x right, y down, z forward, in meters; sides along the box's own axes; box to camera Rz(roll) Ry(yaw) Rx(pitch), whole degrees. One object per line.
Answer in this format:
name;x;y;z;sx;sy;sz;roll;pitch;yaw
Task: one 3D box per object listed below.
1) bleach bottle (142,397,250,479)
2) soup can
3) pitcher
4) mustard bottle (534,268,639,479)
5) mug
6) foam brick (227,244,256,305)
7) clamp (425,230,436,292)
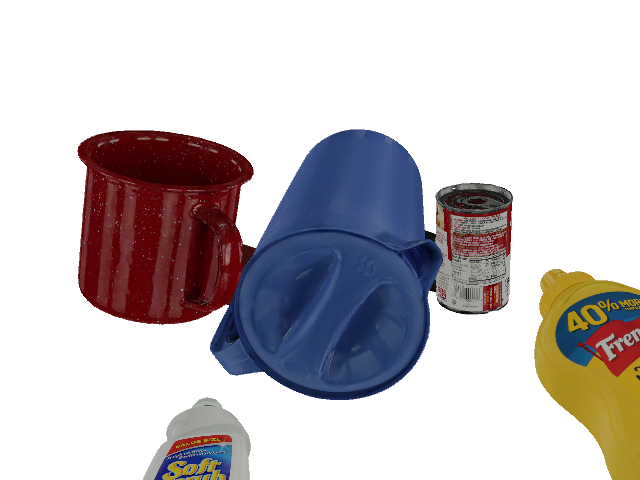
bleach bottle;-0.110;0.210;0.889;0.102;0.068;0.251;-2;24;-1
soup can;0.138;0.008;0.959;0.068;0.102;0.068;-2;23;1
pitcher;0.011;0.008;0.818;0.149;0.145;0.242;12;26;2
mustard bottle;0.180;0.075;0.620;0.096;0.058;0.192;-14;35;-12
mug;-0.080;-0.003;0.572;0.093;0.081;0.117;-10;29;-42
foam brick;-0.095;0.036;1.160;0.078;0.051;0.053;17;30;1
clamp;0.081;0.006;1.261;0.210;0.036;0.164;37;41;26
